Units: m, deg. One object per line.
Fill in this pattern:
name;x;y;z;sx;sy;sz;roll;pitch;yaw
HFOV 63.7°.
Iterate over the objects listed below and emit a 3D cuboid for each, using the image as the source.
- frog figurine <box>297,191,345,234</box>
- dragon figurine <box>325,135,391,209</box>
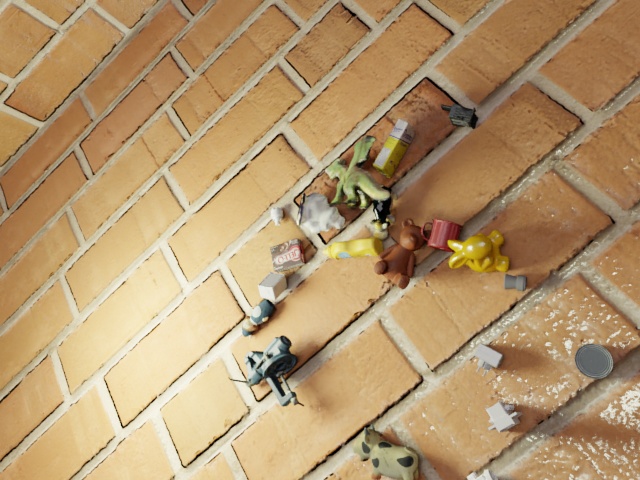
frog figurine;0.005;-0.088;1.748;0.120;0.159;0.140;119;-18;-67
dragon figurine;0.126;-0.221;1.639;0.409;0.122;0.244;-4;-105;61
